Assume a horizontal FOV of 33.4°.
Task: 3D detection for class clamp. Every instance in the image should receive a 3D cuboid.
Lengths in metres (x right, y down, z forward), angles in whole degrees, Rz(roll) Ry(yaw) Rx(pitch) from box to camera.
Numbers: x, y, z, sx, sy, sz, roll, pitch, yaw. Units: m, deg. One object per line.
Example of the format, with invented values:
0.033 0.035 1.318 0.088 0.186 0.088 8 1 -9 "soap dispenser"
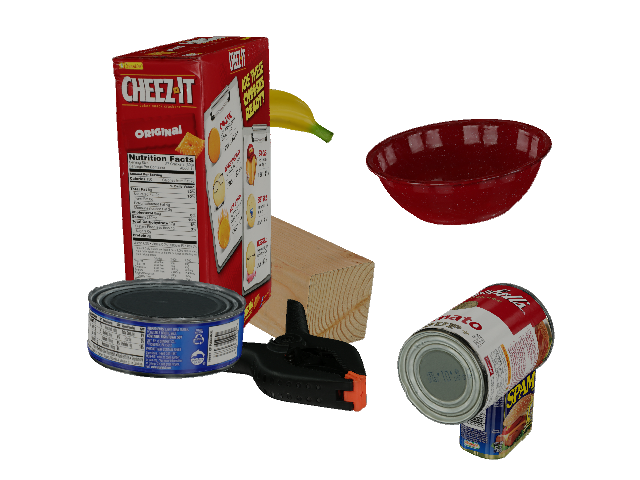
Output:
-0.025 0.099 0.936 0.164 0.036 0.210 -19 23 -42 "clamp"

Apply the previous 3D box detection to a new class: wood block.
-0.048 0.039 1.161 0.090 0.090 0.206 -10 24 -41 "wood block"

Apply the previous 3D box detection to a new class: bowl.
0.123 -0.056 0.940 0.162 0.055 0.162 -8 23 3 "bowl"

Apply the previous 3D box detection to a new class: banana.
-0.064 -0.115 1.024 0.070 0.037 0.197 42 34 23 "banana"

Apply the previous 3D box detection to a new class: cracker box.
-0.089 -0.036 0.784 0.072 0.214 0.164 3 15 12 "cracker box"

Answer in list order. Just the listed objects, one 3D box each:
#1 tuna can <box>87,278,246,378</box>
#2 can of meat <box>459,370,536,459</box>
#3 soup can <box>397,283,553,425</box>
-0.084 0.047 0.586 0.086 0.034 0.086 4 11 -1 "tuna can"
0.185 0.168 1.109 0.058 0.084 0.101 12 20 33 "can of meat"
0.106 0.076 0.723 0.069 0.068 0.102 0 15 38 "soup can"
